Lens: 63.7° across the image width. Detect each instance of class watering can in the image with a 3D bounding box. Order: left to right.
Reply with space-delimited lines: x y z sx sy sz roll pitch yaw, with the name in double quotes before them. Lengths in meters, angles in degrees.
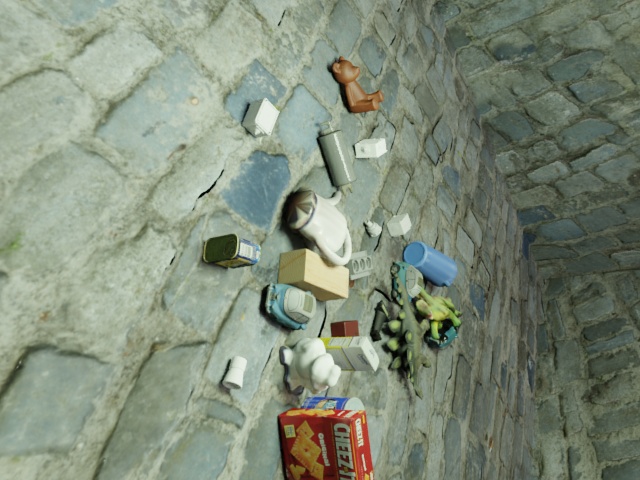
"watering can" 0.005 -0.075 1.484 0.221 0.103 0.356 38 29 -31

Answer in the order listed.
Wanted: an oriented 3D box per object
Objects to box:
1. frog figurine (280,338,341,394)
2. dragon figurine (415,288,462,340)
"frog figurine" -0.008 0.316 1.297 0.121 0.158 0.139 24 61 -53
"dragon figurine" 0.436 0.229 2.003 0.242 0.121 0.415 55 20 -5
